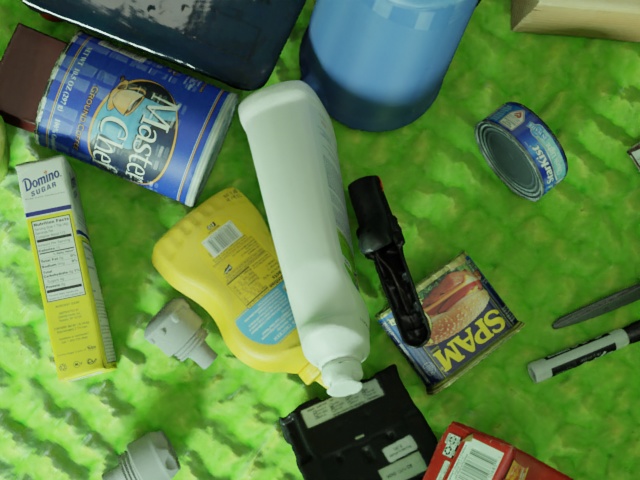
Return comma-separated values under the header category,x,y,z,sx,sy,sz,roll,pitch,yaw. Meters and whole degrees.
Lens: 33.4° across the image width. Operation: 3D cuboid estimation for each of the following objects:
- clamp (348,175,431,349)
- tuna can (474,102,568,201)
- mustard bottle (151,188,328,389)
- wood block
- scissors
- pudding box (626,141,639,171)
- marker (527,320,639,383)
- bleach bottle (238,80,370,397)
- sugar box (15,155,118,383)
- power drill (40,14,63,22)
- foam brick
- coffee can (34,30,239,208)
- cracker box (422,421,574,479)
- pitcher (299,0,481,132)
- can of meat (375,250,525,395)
category,x,y,z,sx,sy,sz,roll,pitch,yaw
clamp,0.048,-0.006,0.873,0.039,0.120,0.171,-19,44,1
tuna can,0.175,-0.078,0.930,0.033,0.086,0.086,-38,89,-10
mustard bottle,-0.046,0.052,0.894,0.096,0.058,0.192,-39,81,-27
wood block,0.283,-0.232,0.954,0.206,0.091,0.090,4,85,-6
scissors,0.304,0.023,0.950,0.201,0.016,0.096,-9,119,-7
pudding box,0.350,-0.077,0.971,0.113,0.039,0.090,-33,90,-8
marker,0.244,0.098,0.953,0.121,0.020,0.020,-20,87,-7
bleach bottle,-0.006,0.001,0.849,0.068,0.102,0.251,-19,59,12
sugar box,-0.207,0.026,0.876,0.048,0.093,0.176,-15,85,-8
power drill,-0.178,-0.296,0.929,0.187,0.057,0.184,-15,90,-5
foam brick,-0.244,-0.135,0.907,0.051,0.053,0.078,23,83,-4
coffee can,-0.151,-0.100,0.888,0.140,0.103,0.103,22,83,-3
cracker box,0.147,0.255,0.849,0.213,0.072,0.164,33,80,-42
pitcher,0.067,-0.190,0.850,0.145,0.243,0.149,15,77,-3
can of meat,0.111,0.070,0.924,0.102,0.057,0.084,-36,86,-9
